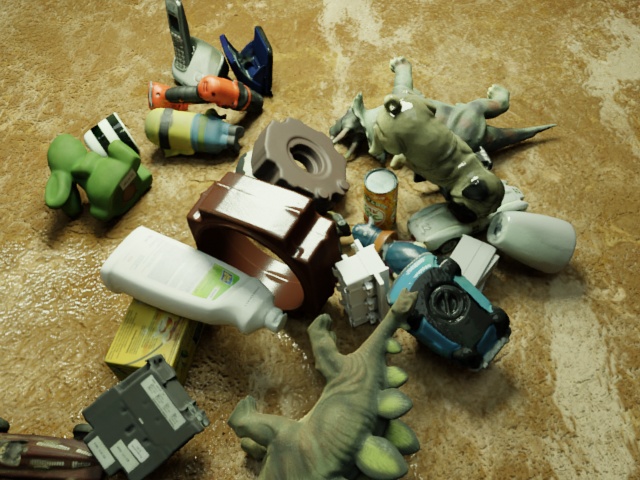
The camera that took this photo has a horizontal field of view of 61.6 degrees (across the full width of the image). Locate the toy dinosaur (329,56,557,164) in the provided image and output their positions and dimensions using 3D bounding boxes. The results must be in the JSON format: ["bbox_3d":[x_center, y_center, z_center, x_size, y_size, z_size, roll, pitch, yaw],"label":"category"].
[{"bbox_3d":[0.207,-0.197,0.951,0.405,0.131,0.192,15,68,12],"label":"toy dinosaur"}]

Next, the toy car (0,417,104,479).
[{"bbox_3d":[-0.371,0.275,0.684,0.202,0.053,0.089,1,49,9],"label":"toy car"}]

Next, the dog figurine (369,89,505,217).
[{"bbox_3d":[0.179,-0.125,0.785,0.191,0.172,0.121,43,104,37],"label":"dog figurine"}]

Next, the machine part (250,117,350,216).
[{"bbox_3d":[-0.031,-0.125,0.900,0.179,0.056,0.179,21,48,-25],"label":"machine part"}]

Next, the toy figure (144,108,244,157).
[{"bbox_3d":[-0.240,-0.207,1.015,0.180,0.089,0.082,9,61,9],"label":"toy figure"}]

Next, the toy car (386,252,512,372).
[{"bbox_3d":[0.169,0.099,0.723,0.162,0.103,0.109,39,79,10],"label":"toy car"}]

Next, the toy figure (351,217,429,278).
[{"bbox_3d":[0.112,0.021,0.823,0.155,0.057,0.064,32,56,32],"label":"toy figure"}]

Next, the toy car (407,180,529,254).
[{"bbox_3d":[0.236,-0.040,0.856,0.202,0.056,0.074,-23,53,-11],"label":"toy car"}]

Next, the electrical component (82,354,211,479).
[{"bbox_3d":[-0.221,0.226,0.663,0.134,0.058,0.115,-38,81,1],"label":"electrical component"}]

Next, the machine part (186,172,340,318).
[{"bbox_3d":[-0.077,0.014,0.757,0.202,0.200,0.087,19,56,19],"label":"machine part"}]

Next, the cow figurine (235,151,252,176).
[{"bbox_3d":[-0.116,-0.090,0.927,0.098,0.068,0.167,-1,49,13],"label":"cow figurine"}]

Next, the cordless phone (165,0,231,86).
[{"bbox_3d":[-0.257,-0.402,1.112,0.089,0.184,0.147,-37,57,-26],"label":"cordless phone"}]

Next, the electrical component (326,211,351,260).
[{"bbox_3d":[0.000,-0.002,0.856,0.102,0.045,0.078,-11,51,12],"label":"electrical component"}]

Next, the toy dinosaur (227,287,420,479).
[{"bbox_3d":[-0.012,0.253,0.612,0.199,0.105,0.471,32,78,31],"label":"toy dinosaur"}]

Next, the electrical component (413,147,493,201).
[{"bbox_3d":[0.221,-0.109,0.900,0.119,0.074,0.048,-11,52,-7],"label":"electrical component"}]

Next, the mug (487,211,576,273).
[{"bbox_3d":[0.300,-0.008,0.792,0.107,0.080,0.110,18,13,-16],"label":"mug"}]

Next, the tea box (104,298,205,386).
[{"bbox_3d":[-0.224,0.120,0.775,0.098,0.068,0.170,8,54,10],"label":"tea box"}]

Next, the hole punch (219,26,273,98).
[{"bbox_3d":[-0.150,-0.362,1.111,0.092,0.115,0.142,-17,54,-15],"label":"hole punch"}]

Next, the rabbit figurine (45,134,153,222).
[{"bbox_3d":[-0.410,-0.112,0.951,0.170,0.121,0.159,30,82,9],"label":"rabbit figurine"}]
